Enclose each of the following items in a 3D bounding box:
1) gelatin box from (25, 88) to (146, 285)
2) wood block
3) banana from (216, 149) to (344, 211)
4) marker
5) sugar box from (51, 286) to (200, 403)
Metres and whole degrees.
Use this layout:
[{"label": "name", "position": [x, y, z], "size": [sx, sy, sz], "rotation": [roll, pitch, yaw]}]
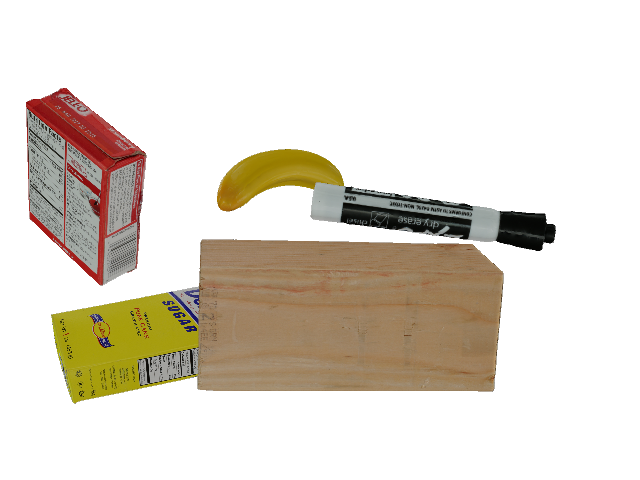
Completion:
[{"label": "gelatin box", "position": [-0.134, -0.031, 0.607], "size": [0.073, 0.089, 0.030], "rotation": [38, 46, 27]}, {"label": "wood block", "position": [0.016, 0.053, 0.766], "size": [0.206, 0.090, 0.091], "rotation": [1, 12, -6]}, {"label": "banana", "position": [-0.038, -0.063, 1.078], "size": [0.197, 0.037, 0.070], "rotation": [-5, 47, -46]}, {"label": "marker", "position": [0.056, -0.012, 0.531], "size": [0.121, 0.020, 0.020], "rotation": [8, 0, 3]}, {"label": "sugar box", "position": [-0.154, 0.091, 0.992], "size": [0.176, 0.048, 0.093], "rotation": [-13, 35, -16]}]
